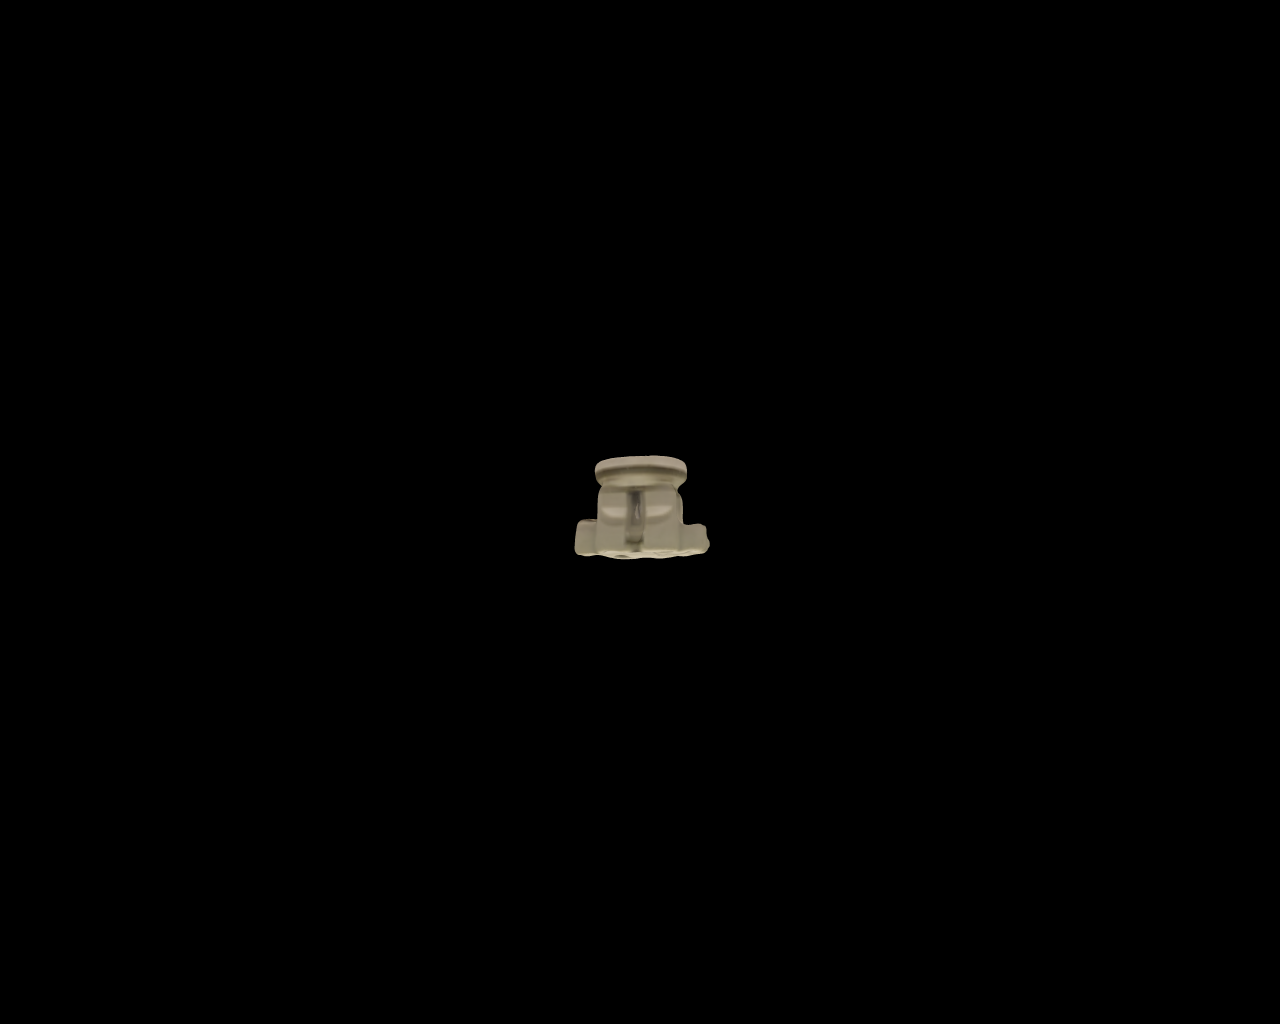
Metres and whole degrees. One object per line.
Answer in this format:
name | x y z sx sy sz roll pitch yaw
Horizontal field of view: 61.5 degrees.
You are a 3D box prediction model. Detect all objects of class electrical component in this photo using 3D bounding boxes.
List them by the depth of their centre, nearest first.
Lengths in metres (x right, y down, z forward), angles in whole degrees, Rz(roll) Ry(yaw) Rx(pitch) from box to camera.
electrical component | 0.001 -0.003 0.650 0.078 0.057 0.058 -1 -7 9
